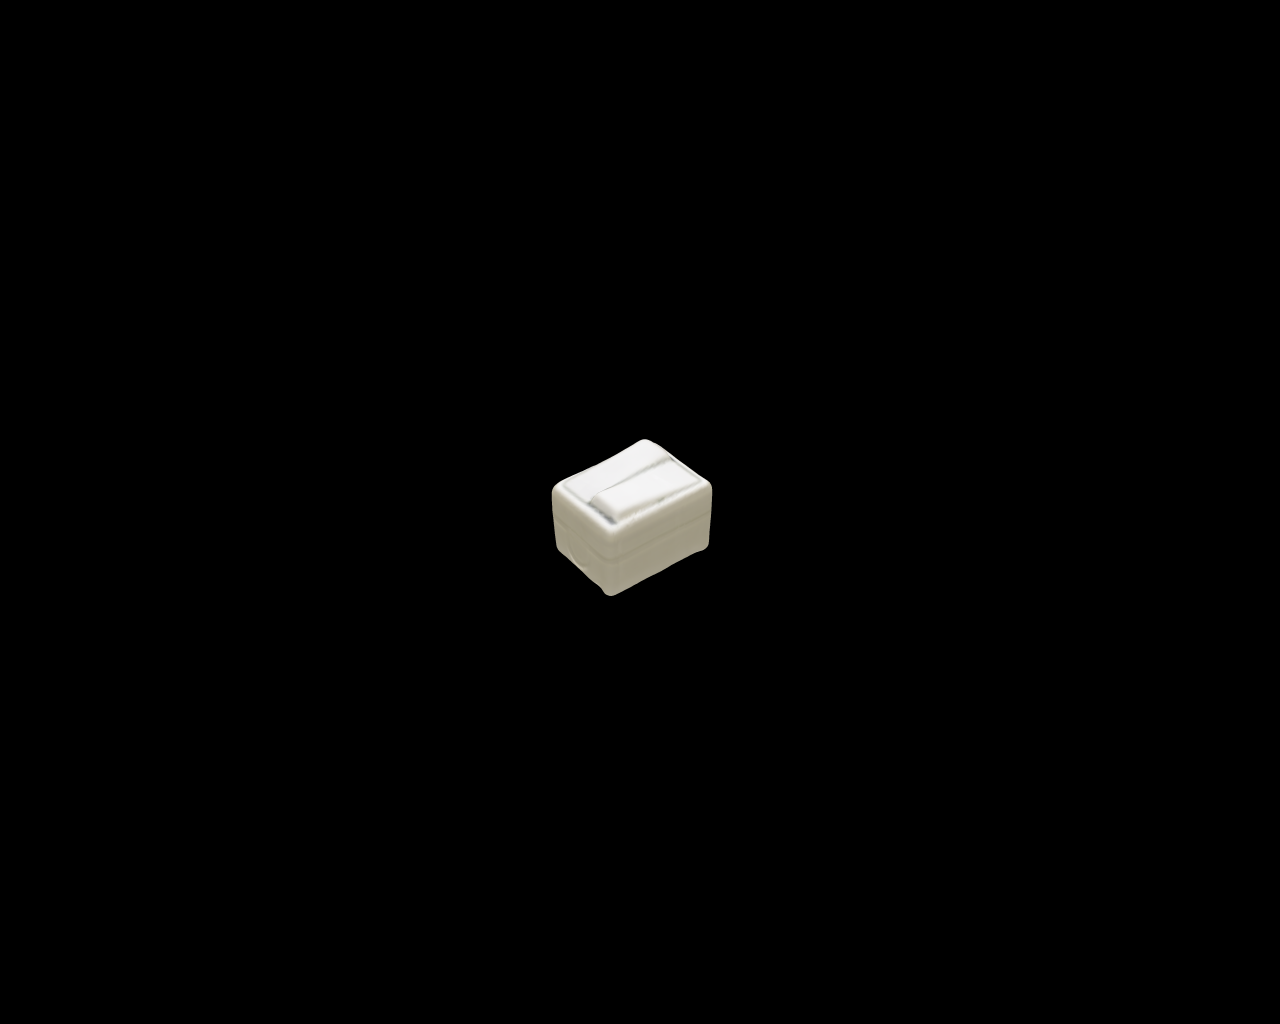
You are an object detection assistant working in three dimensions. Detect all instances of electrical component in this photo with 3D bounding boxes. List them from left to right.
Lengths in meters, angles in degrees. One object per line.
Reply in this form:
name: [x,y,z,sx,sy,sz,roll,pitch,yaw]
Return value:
electrical component: [0.001,-0.003,0.650,0.096,0.061,0.062,-26,46,-28]
